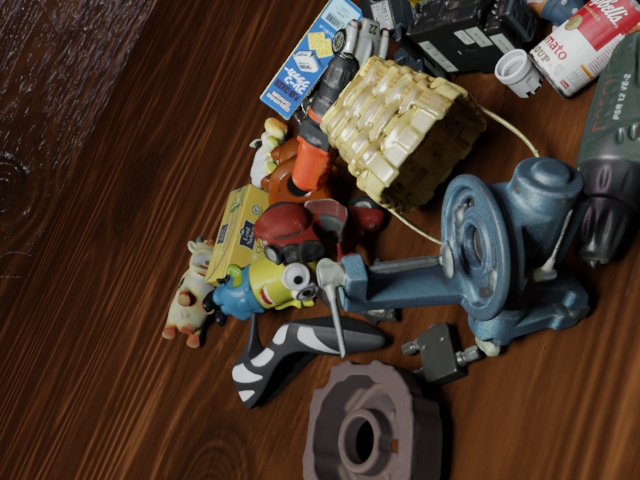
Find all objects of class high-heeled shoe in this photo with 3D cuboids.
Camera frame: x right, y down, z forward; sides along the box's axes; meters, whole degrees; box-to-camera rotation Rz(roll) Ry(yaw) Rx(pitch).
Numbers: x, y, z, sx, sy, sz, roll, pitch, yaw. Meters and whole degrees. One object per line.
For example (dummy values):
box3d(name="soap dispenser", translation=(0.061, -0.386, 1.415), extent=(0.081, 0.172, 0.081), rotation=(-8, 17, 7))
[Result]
box3d(name="high-heeled shoe", translation=(-0.023, 0.172, 0.707), extent=(0.249, 0.086, 0.145), rotation=(1, 92, 40))

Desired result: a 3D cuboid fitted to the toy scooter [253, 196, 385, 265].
box3d(name="toy scooter", translation=(-0.001, -0.002, 0.711), extent=(0.184, 0.075, 0.135), rotation=(-8, 36, 4))

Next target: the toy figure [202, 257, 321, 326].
box3d(name="toy figure", translation=(-0.082, 0.063, 0.791), extent=(0.180, 0.082, 0.089), rotation=(-21, 57, 15))

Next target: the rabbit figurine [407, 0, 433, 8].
box3d(name="rabbit figurine", translation=(0.182, -0.408, 0.753), extent=(0.122, 0.162, 0.173), rotation=(-9, 90, 28))

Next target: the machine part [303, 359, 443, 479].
box3d(name="machine part", translation=(0.053, 0.213, 0.570), extent=(0.179, 0.056, 0.179), rotation=(-30, 50, 44))

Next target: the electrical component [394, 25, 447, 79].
box3d(name="electrical component", translation=(0.129, -0.234, 0.733), extent=(0.048, 0.119, 0.075), rotation=(-27, 51, 39))

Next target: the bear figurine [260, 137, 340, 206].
box3d(name="bear figurine", translation=(-0.029, -0.092, 0.858), extent=(0.196, 0.120, 0.131), rotation=(-95, -3, -72))

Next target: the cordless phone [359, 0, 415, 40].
box3d(name="cordless phone", translation=(0.141, -0.408, 0.862), extent=(0.089, 0.146, 0.184), rotation=(1, 30, 39))

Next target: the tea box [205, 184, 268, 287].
box3d(name="tea box", translation=(-0.116, 0.005, 0.896), extent=(0.068, 0.098, 0.169), rotation=(-11, 61, 49))

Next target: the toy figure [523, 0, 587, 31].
box3d(name="toy figure", translation=(0.267, -0.304, 0.663), extent=(0.155, 0.058, 0.064), rotation=(-117, 33, -47))

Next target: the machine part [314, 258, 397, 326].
box3d(name="machine part", translation=(0.052, 0.067, 0.702), extent=(0.139, 0.039, 0.084), rotation=(-4, 72, 48))

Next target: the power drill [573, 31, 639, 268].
box3d(name="power drill", translation=(0.322, -0.090, 0.446), extent=(0.207, 0.086, 0.232), rotation=(-17, 52, 54))

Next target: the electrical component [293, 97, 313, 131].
box3d(name="electrical component", translation=(0.006, -0.212, 0.885), extent=(0.102, 0.045, 0.078), rotation=(-22, 3, 3))

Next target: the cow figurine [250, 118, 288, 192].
box3d(name="cow figurine", translation=(-0.093, -0.145, 0.996), extent=(0.098, 0.068, 0.167), rotation=(-42, 37, 39))

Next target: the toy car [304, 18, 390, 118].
box3d(name="toy car", translation=(0.038, -0.228, 0.798), extent=(0.056, 0.073, 0.201), rotation=(61, 137, 41))

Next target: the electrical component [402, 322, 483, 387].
box3d(name="electrical component", translation=(0.130, 0.121, 0.580), extent=(0.094, 0.021, 0.063), rotation=(-33, 44, 35))

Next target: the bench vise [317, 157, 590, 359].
box3d(name="bench vise", translation=(0.116, 0.031, 0.468), extent=(0.223, 0.241, 0.129), rotation=(94, 166, -55))

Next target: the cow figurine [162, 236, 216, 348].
box3d(name="cow figurine", translation=(-0.212, 0.081, 0.953), extent=(0.127, 0.085, 0.194), rotation=(-93, 25, -53))

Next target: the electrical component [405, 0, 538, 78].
box3d(name="electrical component", translation=(0.195, -0.260, 0.672), extent=(0.134, 0.114, 0.058), rotation=(9, 78, 49))
